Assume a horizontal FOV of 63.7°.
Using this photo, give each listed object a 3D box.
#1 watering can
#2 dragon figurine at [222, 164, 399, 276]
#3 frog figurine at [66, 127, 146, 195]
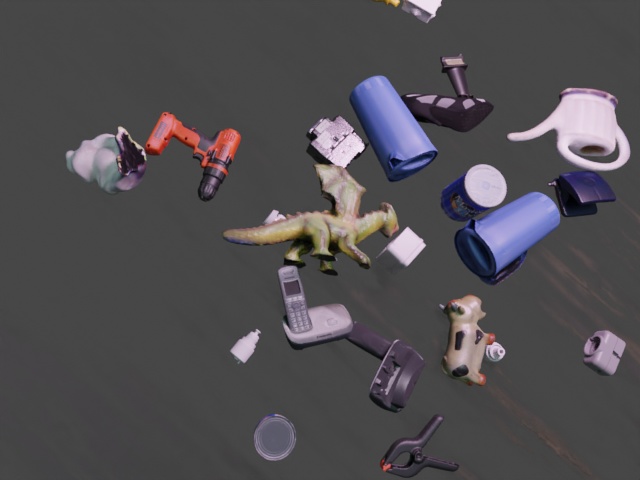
[{"bbox_3d":[0.666,-0.305,1.366,0.347,0.102,0.228,14,72,-7],"label":"watering can"},{"bbox_3d":[0.004,-0.058,1.160,0.409,0.120,0.247,17,68,-19],"label":"dragon figurine"},{"bbox_3d":[-0.467,-0.163,1.124,0.158,0.123,0.138,-16,87,22],"label":"frog figurine"}]
